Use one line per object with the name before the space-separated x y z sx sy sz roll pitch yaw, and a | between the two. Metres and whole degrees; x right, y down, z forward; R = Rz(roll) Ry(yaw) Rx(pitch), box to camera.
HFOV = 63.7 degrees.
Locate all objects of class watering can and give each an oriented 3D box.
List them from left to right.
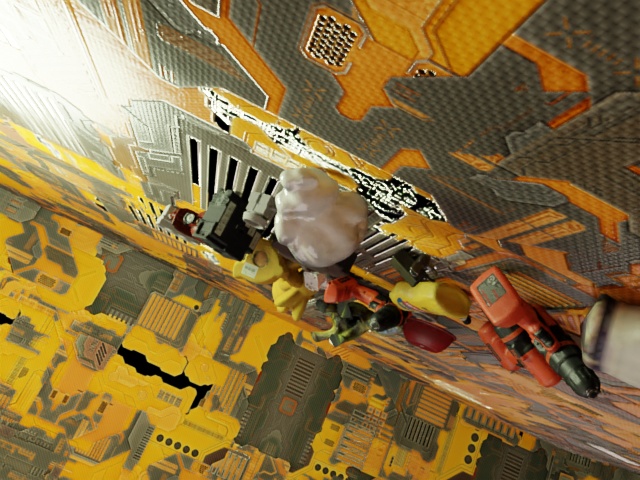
watering can | 0.473 0.166 0.695 0.225 0.105 0.342 16 165 33

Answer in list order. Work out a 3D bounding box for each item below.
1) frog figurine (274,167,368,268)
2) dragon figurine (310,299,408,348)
frog figurine | 0.002 -0.037 0.729 0.137 0.125 0.156 -9 153 -3
dragon figurine | 0.130 0.208 1.363 0.243 0.122 0.409 -2 -178 -41
